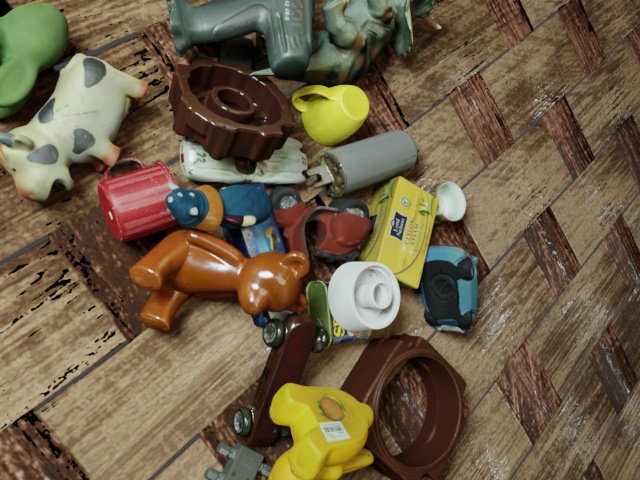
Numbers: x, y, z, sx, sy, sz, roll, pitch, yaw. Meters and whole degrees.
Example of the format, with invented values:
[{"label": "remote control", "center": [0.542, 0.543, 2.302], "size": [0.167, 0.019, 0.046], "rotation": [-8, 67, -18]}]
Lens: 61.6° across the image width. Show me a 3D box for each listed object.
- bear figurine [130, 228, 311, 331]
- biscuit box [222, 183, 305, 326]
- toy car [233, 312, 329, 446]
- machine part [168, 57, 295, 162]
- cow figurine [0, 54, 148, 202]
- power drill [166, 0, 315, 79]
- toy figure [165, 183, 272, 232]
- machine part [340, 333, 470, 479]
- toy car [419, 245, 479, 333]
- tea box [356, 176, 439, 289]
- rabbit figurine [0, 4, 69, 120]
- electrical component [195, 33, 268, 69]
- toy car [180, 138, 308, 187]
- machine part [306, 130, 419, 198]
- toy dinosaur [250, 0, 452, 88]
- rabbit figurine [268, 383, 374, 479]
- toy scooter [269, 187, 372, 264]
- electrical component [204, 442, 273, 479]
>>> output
[{"label": "bear figurine", "center": [-0.117, 0.060, 0.684], "size": [0.196, 0.120, 0.132], "rotation": [18, 44, 10]}, {"label": "biscuit box", "center": [-0.089, 0.021, 0.776], "size": [0.059, 0.063, 0.202], "rotation": [-19, 93, -32]}, {"label": "toy car", "center": [-0.058, 0.195, 0.754], "size": [0.089, 0.053, 0.202], "rotation": [12, 103, -37]}, {"label": "machine part", "center": [-0.123, -0.181, 0.745], "size": [0.179, 0.056, 0.179], "rotation": [17, 42, -17]}, {"label": "cow figurine", "center": [-0.307, -0.136, 0.650], "size": [0.127, 0.086, 0.195], "rotation": [29, 71, -32]}, {"label": "power drill", "center": [-0.108, -0.329, 0.735], "size": [0.207, 0.086, 0.232], "rotation": [-8, 80, -16]}, {"label": "toy figure", "center": [-0.127, -0.039, 0.674], "size": [0.154, 0.064, 0.057], "rotation": [-6, 109, -48]}, {"label": "machine part", "center": [0.137, 0.270, 0.869], "size": [0.201, 0.087, 0.201], "rotation": [46, 61, -18]}, {"label": "toy car", "center": [0.236, 0.077, 0.952], "size": [0.103, 0.109, 0.161], "rotation": [-26, 107, -50]}, {"label": "tea box", "center": [0.131, -0.010, 0.915], "size": [0.098, 0.068, 0.169], "rotation": [25, 72, -28]}, {"label": "rabbit figurine", "center": [-0.370, -0.222, 0.600], "size": [0.170, 0.121, 0.159], "rotation": [-9, 95, -30]}, {"label": "electrical component", "center": [-0.129, -0.286, 0.805], "size": [0.102, 0.045, 0.078], "rotation": [17, 73, -29]}, {"label": "toy car", "center": [-0.105, -0.117, 0.789], "size": [0.202, 0.056, 0.073], "rotation": [-3, 84, -32]}, {"label": "machine part", "center": [0.079, -0.129, 0.893], "size": [0.243, 0.079, 0.079], "rotation": [-22, 95, -34]}, {"label": "toy dinosaur", "center": [0.054, -0.330, 0.886], "size": [0.405, 0.131, 0.192], "rotation": [-47, 131, -14]}, {"label": "rabbit figurine", "center": [-0.009, 0.285, 0.738], "size": [0.162, 0.122, 0.173], "rotation": [4, 121, -45]}, {"label": "toy scooter", "center": [-0.002, -0.003, 0.828], "size": [0.184, 0.075, 0.135], "rotation": [8, 78, -28]}, {"label": "electrical component", "center": [-0.110, 0.320, 0.744], "size": [0.094, 0.021, 0.063], "rotation": [36, 66, -24]}]
